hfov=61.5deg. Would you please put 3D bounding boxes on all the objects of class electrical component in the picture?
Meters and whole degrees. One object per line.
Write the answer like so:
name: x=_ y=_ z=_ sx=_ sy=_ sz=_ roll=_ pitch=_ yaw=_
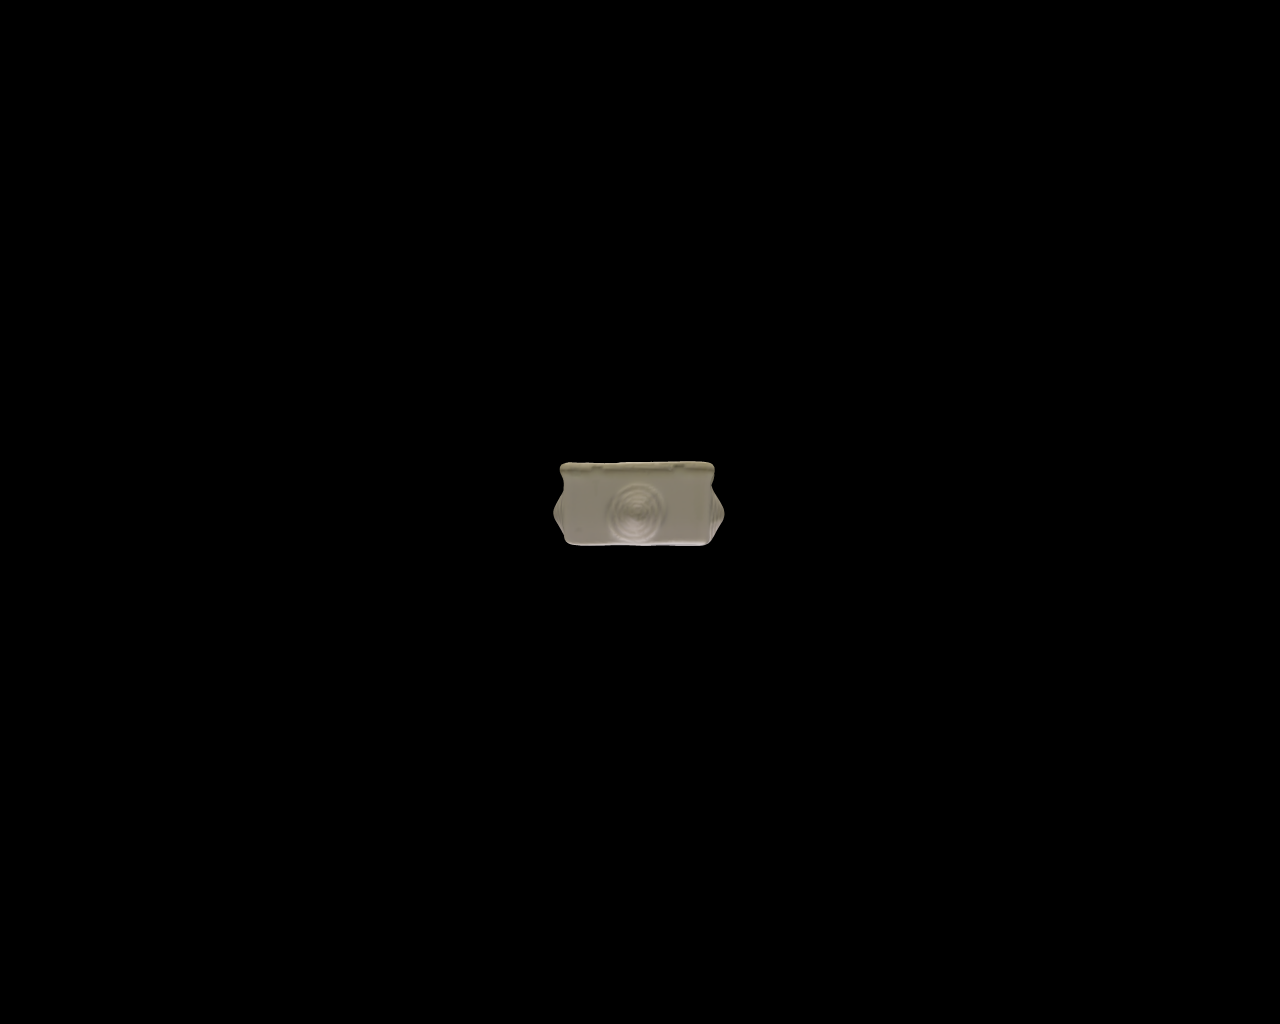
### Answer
electrical component: x=0.001 y=-0.003 z=0.650 sx=0.100 sy=0.048 sz=0.099 roll=0 pitch=-2 yaw=4
